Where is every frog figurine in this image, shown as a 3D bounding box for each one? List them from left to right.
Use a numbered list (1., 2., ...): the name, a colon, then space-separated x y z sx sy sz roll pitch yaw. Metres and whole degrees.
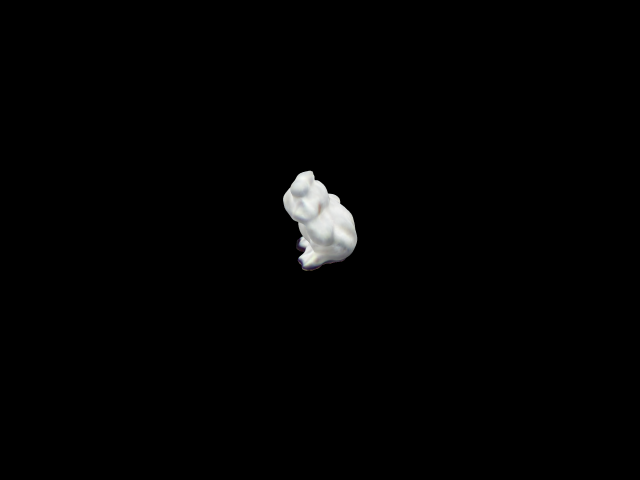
1. frog figurine: 0.003 -0.043 0.850 0.123 0.156 0.140 6 29 12
